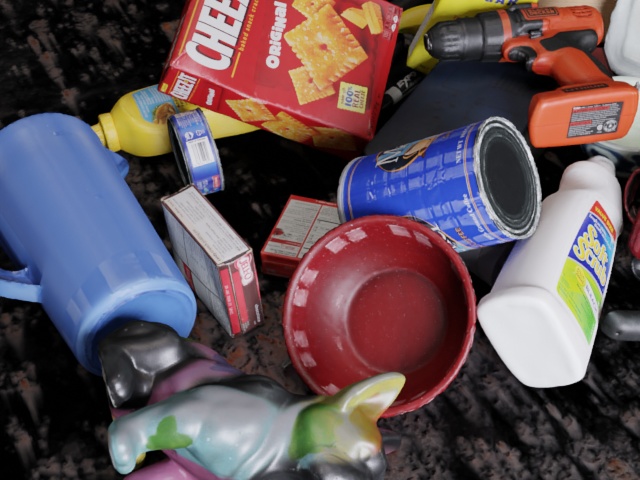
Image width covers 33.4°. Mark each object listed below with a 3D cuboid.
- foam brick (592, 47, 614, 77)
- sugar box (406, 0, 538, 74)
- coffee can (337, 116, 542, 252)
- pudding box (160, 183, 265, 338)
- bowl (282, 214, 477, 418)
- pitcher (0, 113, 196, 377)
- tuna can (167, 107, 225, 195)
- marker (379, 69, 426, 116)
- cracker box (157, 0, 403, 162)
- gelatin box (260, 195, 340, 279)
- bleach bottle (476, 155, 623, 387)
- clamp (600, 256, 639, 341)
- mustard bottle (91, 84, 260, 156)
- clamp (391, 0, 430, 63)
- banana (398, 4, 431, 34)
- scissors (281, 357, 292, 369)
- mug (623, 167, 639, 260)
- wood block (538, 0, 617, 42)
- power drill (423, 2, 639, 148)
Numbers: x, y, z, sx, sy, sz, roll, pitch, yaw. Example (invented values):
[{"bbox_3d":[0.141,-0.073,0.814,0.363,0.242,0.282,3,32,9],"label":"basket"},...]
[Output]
[{"bbox_3d":[0.278,-0.161,1.125,0.051,0.053,0.078,-2,41,3],"label":"foam brick"},{"bbox_3d":[0.169,-0.244,1.121,0.093,0.176,0.048,21,42,-7],"label":"sugar box"},{"bbox_3d":[0.100,-0.037,0.900,0.141,0.102,0.102,-14,32,38],"label":"coffee can"},{"bbox_3d":[-0.094,0.018,0.934,0.039,0.090,0.114,-27,46,-22],"label":"pudding box"},{"bbox_3d":[0.053,0.063,0.863,0.162,0.055,0.162,-4,79,22],"label":"bowl"},{"bbox_3d":[-0.216,0.008,0.931,0.149,0.144,0.243,-44,51,4],"label":"pitcher"},{"bbox_3d":[-0.123,-0.086,1.054,0.033,0.086,0.086,-17,44,-12],"label":"tuna can"},{"bbox_3d":[0.095,-0.170,1.177,0.020,0.020,0.121,28,51,31],"label":"marker"},{"bbox_3d":[-0.035,-0.194,1.074,0.213,0.072,0.164,20,68,-13],"label":"cracker box"},{"bbox_3d":[-0.007,0.001,0.989,0.073,0.030,0.089,11,44,15],"label":"gelatin box"},{"bbox_3d":[0.211,0.005,0.913,0.068,0.102,0.250,-13,32,37],"label":"bleach bottle"},{"bbox_3d":[0.325,0.061,0.887,0.171,0.039,0.120,15,40,12],"label":"clamp"},{"bbox_3d":[-0.156,-0.132,1.128,0.191,0.058,0.096,-17,43,-14],"label":"mustard bottle"},{"bbox_3d":[0.044,-0.254,1.261,0.165,0.036,0.209,7,46,12],"label":"clamp"},{"bbox_3d":[0.170,-0.233,1.211,0.198,0.037,0.069,11,67,4],"label":"banana"},{"bbox_3d":[0.030,0.044,0.949,0.201,0.016,0.096,-24,44,-21],"label":"scissors"},{"bbox_3d":[0.307,-0.022,0.918,0.093,0.081,0.117,-2,25,-36],"label":"mug"},{"bbox_3d":[0.281,-0.291,1.241,0.206,0.091,0.090,4,42,10],"label":"wood block"},{"bbox_3d":[0.208,-0.165,1.026,0.184,0.057,0.188,-8,43,-7],"label":"power drill"}]
